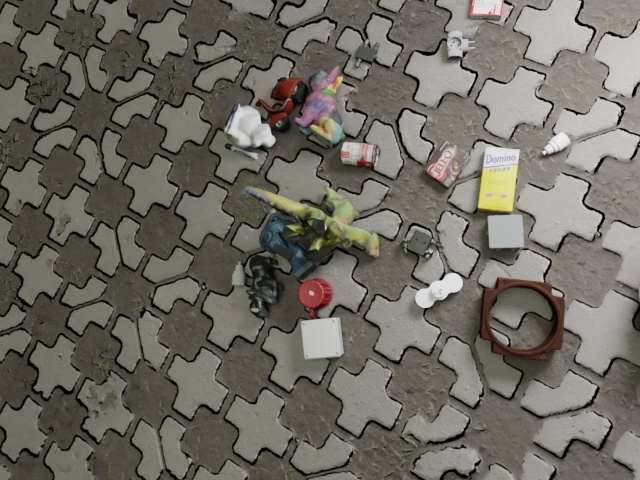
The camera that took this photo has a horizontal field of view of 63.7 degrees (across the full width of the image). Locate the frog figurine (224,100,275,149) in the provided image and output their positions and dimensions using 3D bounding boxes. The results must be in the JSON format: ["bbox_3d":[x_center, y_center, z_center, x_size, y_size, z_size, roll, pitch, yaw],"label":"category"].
[{"bbox_3d":[-0.217,-0.348,1.629,0.158,0.140,0.121,24,-29,-19],"label":"frog figurine"}]

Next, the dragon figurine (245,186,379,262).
[{"bbox_3d":[0.004,-0.074,1.467,0.410,0.120,0.247,38,35,1],"label":"dragon figurine"}]

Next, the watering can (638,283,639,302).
[{"bbox_3d":[0.815,0.085,1.216,0.104,0.349,0.223,4,-7,34],"label":"watering can"}]
